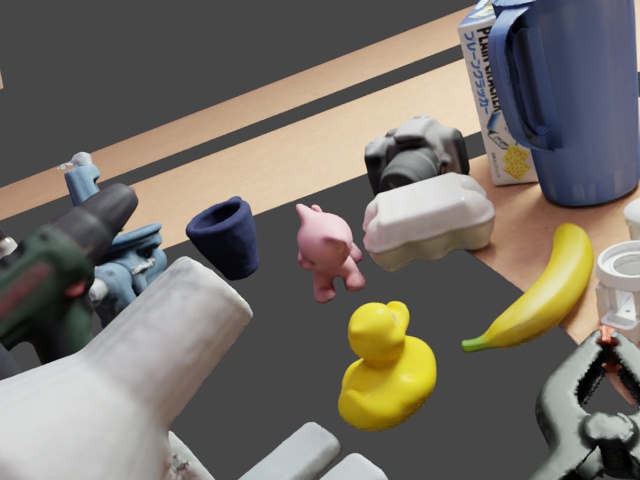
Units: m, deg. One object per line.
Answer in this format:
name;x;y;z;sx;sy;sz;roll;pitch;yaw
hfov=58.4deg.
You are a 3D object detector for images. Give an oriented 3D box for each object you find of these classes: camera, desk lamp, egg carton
camera;0.118;-0.106;0.799;0.142;0.101;0.137;-2;31;35
desk lamp;-0.086;0.131;0.353;0.204;0.214;0.117;-35;28;-27
egg carton;0.123;-0.022;0.665;0.150;0.069;0.107;-17;25;10

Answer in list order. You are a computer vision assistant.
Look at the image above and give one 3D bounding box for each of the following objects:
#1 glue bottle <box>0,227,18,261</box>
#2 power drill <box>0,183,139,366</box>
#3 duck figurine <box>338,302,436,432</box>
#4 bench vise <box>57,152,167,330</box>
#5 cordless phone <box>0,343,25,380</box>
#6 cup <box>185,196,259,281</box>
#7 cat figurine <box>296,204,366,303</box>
glue bottle;-0.430;0.050;0.833;0.078;0.173;0.037;-18;26;9
power drill;-0.244;0.081;0.582;0.075;0.209;0.230;8;38;46
duck figurine;0.047;0.095;0.470;0.077;0.086;0.105;3;35;42
bench vise;-0.273;-0.003;0.760;0.121;0.220;0.207;-26;26;-10
cordless phone;-0.205;0.158;0.426;0.147;0.185;0.094;5;36;44
cup;-0.119;-0.001;0.783;0.091;0.095;0.118;-12;27;20
cat figurine;0.006;0.002;0.651;0.067;0.118;0.127;-19;25;5
